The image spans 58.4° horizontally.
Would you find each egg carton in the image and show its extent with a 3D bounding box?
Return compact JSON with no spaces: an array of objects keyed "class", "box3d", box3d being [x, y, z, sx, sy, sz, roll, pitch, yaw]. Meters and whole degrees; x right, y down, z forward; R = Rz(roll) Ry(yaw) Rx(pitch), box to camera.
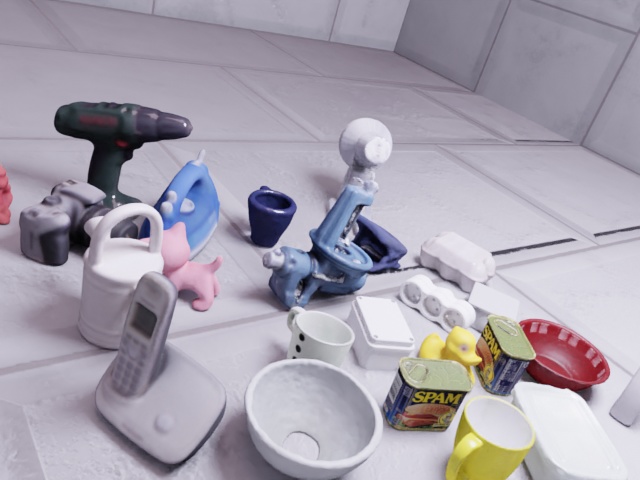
[{"class":"egg carton","box3d":[0.283,0.042,1.176,0.150,0.069,0.107,32,31,26]}]

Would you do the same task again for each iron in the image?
[{"class":"iron","box3d":[-0.241,-0.054,0.976,0.118,0.141,0.258,16,28,-3]}]

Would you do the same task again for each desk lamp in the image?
[{"class":"desk lamp","box3d":[0.094,-0.147,1.255,0.118,0.213,0.203,12,28,-9]}]

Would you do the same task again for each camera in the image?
[{"class":"camera","box3d":[-0.367,-0.025,0.897,0.136,0.101,0.143,22,28,9]}]

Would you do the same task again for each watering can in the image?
[{"class":"watering can","box3d":[-0.262,0.034,0.750,0.172,0.194,0.101,27,30,18]}]

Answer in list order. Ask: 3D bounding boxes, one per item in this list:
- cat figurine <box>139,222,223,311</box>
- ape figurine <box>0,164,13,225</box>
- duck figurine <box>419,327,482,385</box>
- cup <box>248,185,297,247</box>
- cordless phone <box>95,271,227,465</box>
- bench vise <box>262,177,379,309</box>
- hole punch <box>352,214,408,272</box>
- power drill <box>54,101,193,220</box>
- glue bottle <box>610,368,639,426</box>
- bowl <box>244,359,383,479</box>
[{"class":"cat figurine","box3d":[-0.208,0.032,0.865,0.128,0.118,0.067,15,28,-4]},{"class":"ape figurine","box3d":[-0.524,-0.081,0.917,0.076,0.092,0.078,19,28,4]},{"class":"duck figurine","box3d":[0.205,0.172,0.882,0.078,0.086,0.104,-5,35,-35]},{"class":"cup","box3d":[-0.102,-0.043,1.084,0.092,0.095,0.117,3,31,-25]},{"class":"cordless phone","box3d":[-0.167,0.137,0.628,0.147,0.185,0.094,28,30,19]},{"class":"bench vise","box3d":[0.017,0.009,0.925,0.121,0.220,0.208,33,32,27]},{"class":"hole punch","box3d":[0.114,-0.001,1.134,0.101,0.091,0.108,-7,36,-38]},{"class":"power drill","box3d":[-0.349,-0.146,1.008,0.229,0.208,0.075,15,28,-4]},{"class":"glue bottle","box3d":[0.519,0.210,0.898,0.037,0.173,0.078,34,33,29]},{"class":"bowl","box3d":[-0.014,0.223,0.678,0.167,0.075,0.167,14,28,-7]}]
